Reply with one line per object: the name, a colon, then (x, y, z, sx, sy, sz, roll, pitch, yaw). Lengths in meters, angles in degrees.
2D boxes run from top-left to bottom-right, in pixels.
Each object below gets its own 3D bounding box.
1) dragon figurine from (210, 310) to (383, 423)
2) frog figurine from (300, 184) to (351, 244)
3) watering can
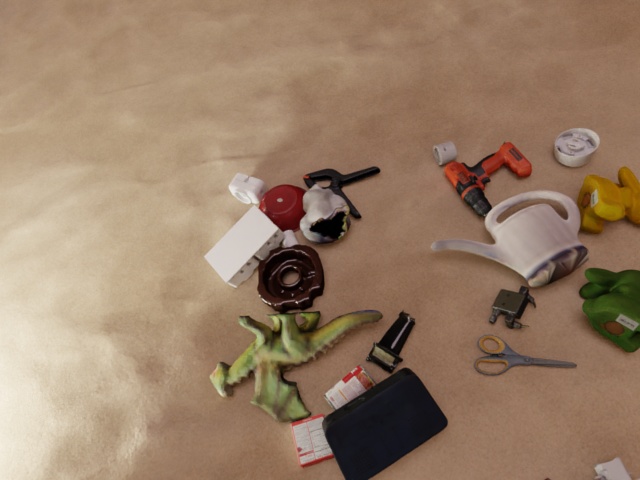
dragon figurine: (-0.061, 0.279, 1.156, 0.410, 0.121, 0.246, -4, 75, 13)
frog figurine: (0.004, -0.067, 1.341, 0.137, 0.121, 0.162, -43, 36, 2)
watering can: (0.453, 0.012, 1.180, 0.348, 0.102, 0.229, -25, 58, -4)
